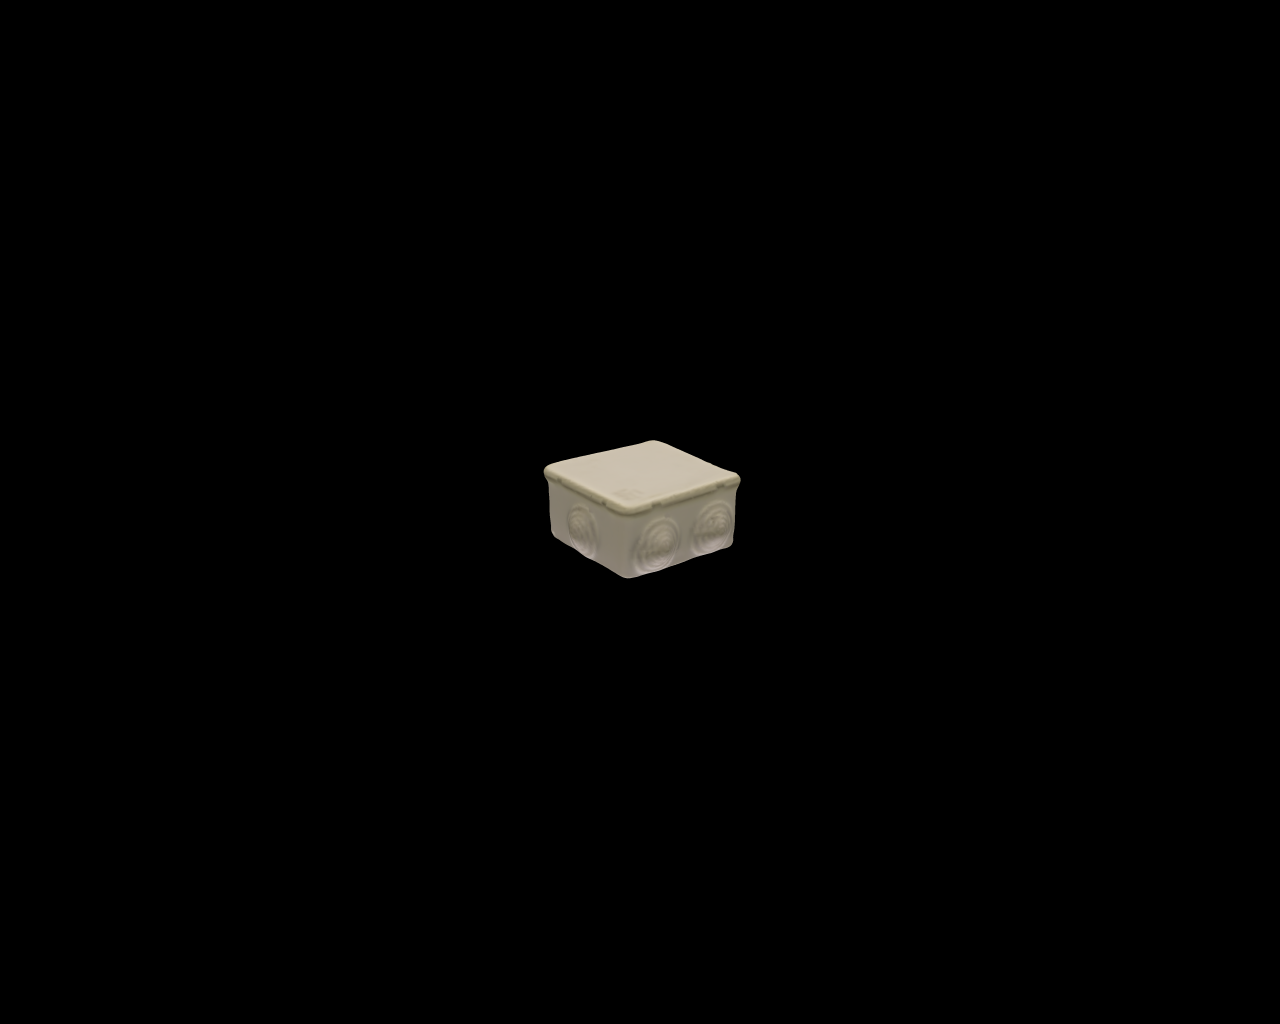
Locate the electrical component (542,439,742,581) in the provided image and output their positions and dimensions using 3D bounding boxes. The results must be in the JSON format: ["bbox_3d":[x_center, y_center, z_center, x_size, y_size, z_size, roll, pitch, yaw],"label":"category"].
[{"bbox_3d":[0.001,-0.003,0.650,0.100,0.048,0.100,-16,27,-34],"label":"electrical component"}]
